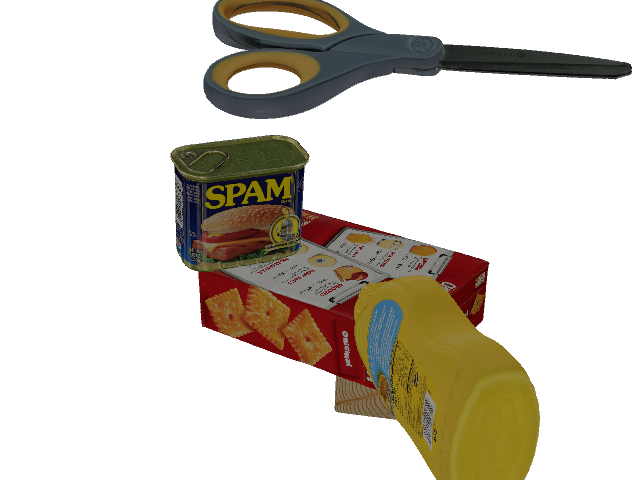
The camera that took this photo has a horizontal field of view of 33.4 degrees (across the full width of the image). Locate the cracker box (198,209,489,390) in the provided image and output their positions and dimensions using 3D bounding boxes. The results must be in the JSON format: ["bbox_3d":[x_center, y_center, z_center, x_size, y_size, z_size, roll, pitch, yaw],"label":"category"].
[{"bbox_3d":[0.021,0.051,0.977,0.214,0.072,0.163,17,30,31],"label":"cracker box"}]

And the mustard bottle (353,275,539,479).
[{"bbox_3d":[0.066,0.077,0.674,0.058,0.096,0.192,-9,27,-18],"label":"mustard bottle"}]

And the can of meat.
[{"bbox_3d":[-0.062,-0.028,0.822,0.102,0.084,0.057,-9,32,-21],"label":"can of meat"}]

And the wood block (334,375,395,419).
[{"bbox_3d":[0.082,0.147,1.402,0.091,0.090,0.206,6,18,10],"label":"wood block"}]

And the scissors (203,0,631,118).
[{"bbox_3d":[0.033,-0.076,0.495,0.202,0.016,0.096,17,50,18],"label":"scissors"}]
